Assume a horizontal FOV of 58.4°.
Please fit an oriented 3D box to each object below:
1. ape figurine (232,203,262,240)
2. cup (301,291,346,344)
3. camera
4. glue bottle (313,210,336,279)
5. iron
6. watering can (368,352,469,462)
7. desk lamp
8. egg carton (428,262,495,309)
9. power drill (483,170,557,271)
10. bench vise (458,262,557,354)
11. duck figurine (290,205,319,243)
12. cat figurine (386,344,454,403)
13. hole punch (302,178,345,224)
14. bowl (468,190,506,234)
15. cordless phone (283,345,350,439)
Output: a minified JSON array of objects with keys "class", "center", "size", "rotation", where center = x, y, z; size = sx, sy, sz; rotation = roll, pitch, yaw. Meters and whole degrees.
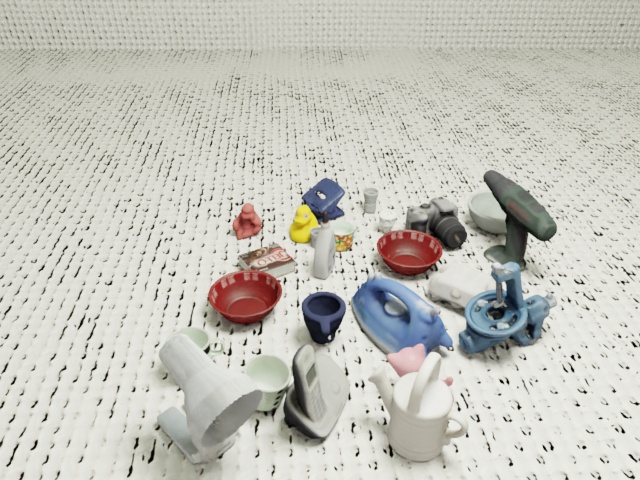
[{"class":"ape figurine","center":[-0.190,-0.055,1.510],"size":[0.077,0.092,0.076],"rotation":[10,35,14]},{"class":"cup","center":[0.008,0.176,1.173],"size":[0.091,0.095,0.117],"rotation":[-2,34,-4]},{"class":"camera","center":[0.313,-0.043,1.496],"size":[0.143,0.101,0.136],"rotation":[-10,36,-15]},{"class":"glue bottle","center":[0.012,0.005,1.354],"size":[0.037,0.173,0.078],"rotation":[12,36,17]},{"class":"iron","center":[0.153,0.139,1.189],"size":[0.119,0.141,0.257],"rotation":[-25,42,-32]},{"class":"watering can","center":[0.161,0.267,0.955],"size":[0.172,0.194,0.101],"rotation":[7,35,9]},{"class":"desk lamp","center":[-0.191,0.266,0.932],"size":[0.202,0.214,0.118],"rotation":[29,44,35]},{"class":"egg carton","center":[0.324,0.111,1.297],"size":[0.149,0.069,0.107],"rotation":[23,40,28]},{"class":"power drill","center":[0.465,-0.037,1.394],"size":[0.076,0.208,0.228],"rotation":[-17,38,-24]},{"class":"bench vise","center":[0.380,0.119,1.154],"size":[0.208,0.220,0.121],"rotation":[-23,41,-30]},{"class":"duck figurine","center":[-0.042,-0.053,1.515],"size":[0.077,0.086,0.105],"rotation":[11,36,14]},{"class":"cat figurine","center":[0.186,0.247,1.053],"size":[0.127,0.118,0.067],"rotation":[22,40,28]},{"class":"hole punch","center":[0.009,-0.111,1.596],"size":[0.101,0.091,0.108],"rotation":[-22,40,-29]},{"class":"bowl","center":[0.479,-0.065,1.555],"size":[0.167,0.075,0.167],"rotation":[1,34,0]},{"class":"cordless phone","center":[-0.005,0.238,1.001],"size":[0.094,0.185,0.148],"rotation":[13,36,17]}]
